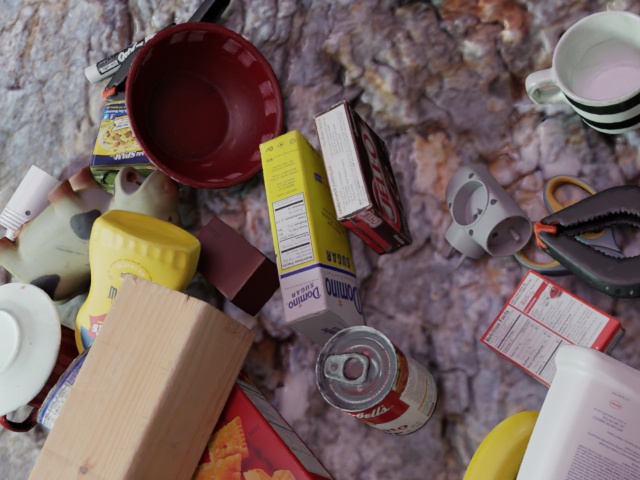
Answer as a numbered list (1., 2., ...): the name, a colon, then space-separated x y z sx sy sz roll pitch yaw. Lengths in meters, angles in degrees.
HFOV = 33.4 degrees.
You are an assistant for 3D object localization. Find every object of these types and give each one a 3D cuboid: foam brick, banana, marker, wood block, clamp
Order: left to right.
1. marker: -0.201 -0.204 1.162 0.121 0.020 0.020 -24 61 15
2. wood block: -0.147 0.144 0.867 0.091 0.090 0.206 18 78 32
3. clamp: -0.151 -0.190 1.119 0.172 0.039 0.120 -12 67 18
4. foam brick: -0.079 0.024 0.990 0.078 0.051 0.053 39 88 32
5. banana: 0.136 0.210 0.816 0.070 0.037 0.198 17 78 31
6. clamp: 0.275 -0.005 0.823 0.210 0.036 0.164 12 68 22

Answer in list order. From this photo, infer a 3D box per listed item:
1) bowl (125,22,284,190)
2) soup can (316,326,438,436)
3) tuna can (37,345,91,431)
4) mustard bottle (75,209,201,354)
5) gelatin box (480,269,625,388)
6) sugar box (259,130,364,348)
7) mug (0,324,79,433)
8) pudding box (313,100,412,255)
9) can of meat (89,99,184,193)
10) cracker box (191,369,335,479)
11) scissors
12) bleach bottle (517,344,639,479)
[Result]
1. bowl: -0.118 -0.125 1.030 0.055 0.162 0.162 -13 58 62
2. soup can: 0.048 0.115 0.859 0.069 0.102 0.068 -10 66 22
3. tuna can: -0.206 0.133 0.927 0.034 0.086 0.086 35 87 4
4. mustard bottle: -0.175 0.074 0.979 0.096 0.058 0.192 19 112 7
5. gelatin box: 0.185 0.076 0.851 0.089 0.030 0.073 33 88 32
6. sugar box: -0.006 0.001 0.939 0.048 0.093 0.176 -21 62 17
7. mug: -0.267 0.130 1.020 0.093 0.081 0.117 31 85 32
8. pudding box: 0.037 -0.053 0.941 0.039 0.090 0.113 -24 60 16
9. can of meat: -0.181 -0.096 1.086 0.102 0.057 0.084 0 67 25
10. cracker box: -0.099 0.205 0.913 0.164 0.072 0.214 -46 57 2
11. scissors: 0.227 0.033 0.857 0.096 0.016 0.202 -35 59 12
12. bleach bottle: 0.173 0.209 0.768 0.102 0.068 0.251 27 83 -6
